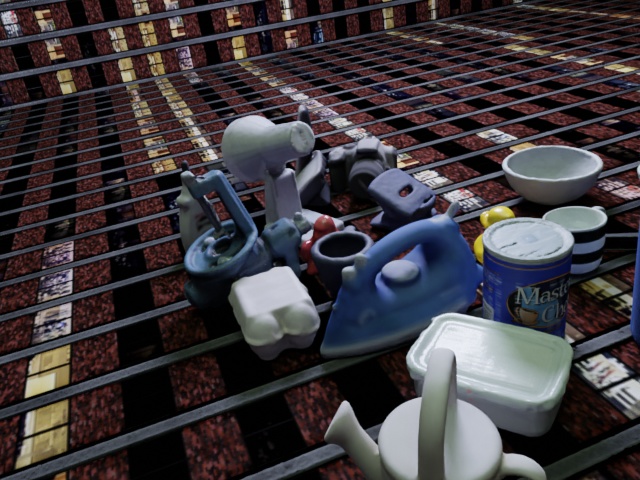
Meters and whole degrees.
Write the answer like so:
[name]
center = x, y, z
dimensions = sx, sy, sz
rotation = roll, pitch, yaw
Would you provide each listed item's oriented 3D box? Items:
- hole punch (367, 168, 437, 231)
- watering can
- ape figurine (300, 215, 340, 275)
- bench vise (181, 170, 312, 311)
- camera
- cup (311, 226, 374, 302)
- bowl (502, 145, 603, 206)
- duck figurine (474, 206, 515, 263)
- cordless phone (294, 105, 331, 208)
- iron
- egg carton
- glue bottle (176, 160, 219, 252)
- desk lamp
[hole punch]
center = 0.149, -0.072, 1.021
dimensions = 0.100, 0.091, 0.109
rotation = 14, 35, 35
[watering can]
center = 0.090, 0.177, 0.473
dimensions = 0.173, 0.194, 0.101
rotation = -7, 28, 2
[ape figurine]
center = 0.008, 0.003, 0.921
dimensions = 0.077, 0.092, 0.076
rotation = 14, 35, 35
[bench vise]
center = -0.123, -0.020, 0.863
dimensions = 0.208, 0.220, 0.121
rotation = -30, 35, -34
[camera]
center = 0.081, -0.145, 1.164
dimensions = 0.143, 0.101, 0.137
rotation = -1, 29, 14
[cup]
center = 0.039, 0.040, 0.842
dimensions = 0.091, 0.095, 0.118
rotation = -1, 29, 13
[bowl]
center = 0.416, -0.109, 1.034
dimensions = 0.167, 0.075, 0.167
rotation = -6, 28, 4
[duck figurine]
center = 0.279, -0.007, 0.874
dimensions = 0.078, 0.086, 0.104
rotation = -18, 30, -16
[cordless phone]
center = -0.033, -0.165, 1.143
dimensions = 0.094, 0.185, 0.147
rotation = -8, 28, 0
[iron]
center = 0.102, 0.048, 0.762
dimensions = 0.259, 0.142, 0.118
rotation = -23, 32, -26
[egg carton]
center = -0.064, 0.097, 0.792
dimensions = 0.107, 0.069, 0.150
rotation = -17, 30, -15
[glue bottle]
center = -0.220, -0.058, 1.009
dimensions = 0.037, 0.173, 0.078
rotation = 12, 35, 33
[desk lamp]
center = -0.068, -0.115, 1.030
dimensions = 0.202, 0.214, 0.118
rotation = 18, 38, 39
